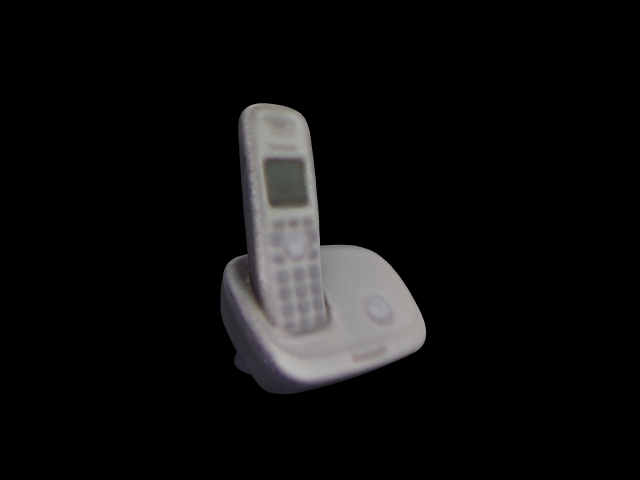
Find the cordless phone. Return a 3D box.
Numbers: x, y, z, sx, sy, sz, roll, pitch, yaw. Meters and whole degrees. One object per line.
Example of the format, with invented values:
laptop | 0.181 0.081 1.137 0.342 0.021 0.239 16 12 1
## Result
cordless phone | 0.004 0.001 0.400 0.148 0.185 0.093 -6 9 -42
